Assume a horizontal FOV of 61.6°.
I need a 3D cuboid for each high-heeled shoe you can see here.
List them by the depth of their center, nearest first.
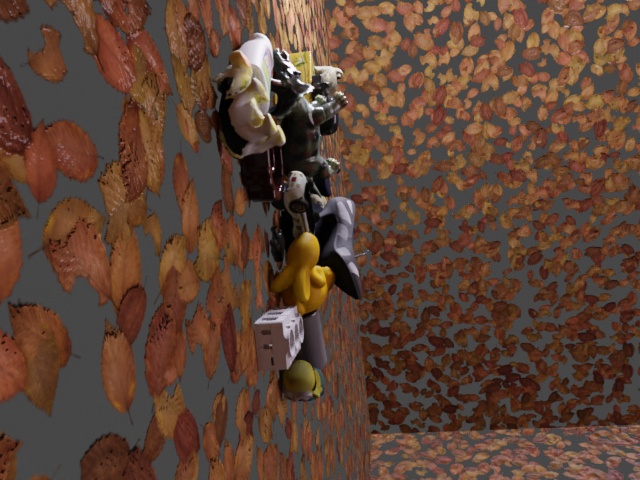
[{"bbox_3d":[0.069,0.014,1.264,0.086,0.145,0.249,-41,-107,51],"label":"high-heeled shoe"}]

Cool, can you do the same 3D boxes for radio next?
[{"bbox_3d":[-0.003,-0.004,1.334,0.229,0.073,0.131,27,58,-49],"label":"radio"}]

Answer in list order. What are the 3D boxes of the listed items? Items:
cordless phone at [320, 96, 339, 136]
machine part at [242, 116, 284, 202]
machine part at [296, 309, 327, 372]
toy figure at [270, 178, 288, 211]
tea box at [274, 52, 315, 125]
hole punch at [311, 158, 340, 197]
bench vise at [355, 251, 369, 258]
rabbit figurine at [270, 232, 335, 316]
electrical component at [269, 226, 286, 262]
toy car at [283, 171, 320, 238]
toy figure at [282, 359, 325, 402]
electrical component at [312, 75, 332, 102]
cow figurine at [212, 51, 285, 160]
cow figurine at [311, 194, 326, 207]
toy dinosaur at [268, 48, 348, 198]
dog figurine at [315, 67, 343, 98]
[{"bbox_3d":[-0.017,-0.297,1.457,0.184,0.147,0.089,73,20,-56],"label":"cordless phone"},{"bbox_3d":[-0.109,-0.154,1.028,0.179,0.056,0.179,-5,91,-83],"label":"machine part"},{"bbox_3d":[-0.031,0.231,1.281,0.079,0.079,0.242,-81,166,-60],"label":"machine part"},{"bbox_3d":[-0.080,-0.106,1.219,0.064,0.058,0.154,-57,-174,17],"label":"toy figure"},{"bbox_3d":[-0.063,-0.383,1.358,0.068,0.098,0.169,66,19,-69],"label":"tea box"},{"bbox_3d":[-0.017,-0.181,1.485,0.115,0.142,0.092,30,80,-65],"label":"hole punch"},{"bbox_3d":[0.051,0.036,1.750,0.240,0.129,0.224,84,-20,-47],"label":"bench vise"},{"bbox_3d":[-0.045,0.069,1.151,0.162,0.122,0.173,-50,153,-51],"label":"rabbit figurine"},{"bbox_3d":[-0.092,0.015,1.170,0.093,0.021,0.063,76,12,-52],"label":"electrical component"},{"bbox_3d":[-0.039,-0.062,1.142,0.201,0.056,0.073,79,19,-55],"label":"toy car"},{"bbox_3d":[-0.036,0.312,1.190,0.180,0.082,0.089,43,29,-71],"label":"toy figure"},{"bbox_3d":[0.007,-0.360,1.324,0.102,0.045,0.078,67,21,-67],"label":"electrical component"},{"bbox_3d":[-0.128,-0.214,0.855,0.068,0.098,0.167,35,32,-73],"label":"cow figurine"},{"bbox_3d":[-0.022,-0.085,1.546,0.195,0.086,0.127,-69,155,-64],"label":"cow figurine"},{"bbox_3d":[-0.046,-0.223,1.237,0.131,0.192,0.404,37,-38,38],"label":"toy dinosaur"},{"bbox_3d":[-0.007,-0.385,1.537,0.121,0.172,0.190,-19,97,-71],"label":"dog figurine"}]
